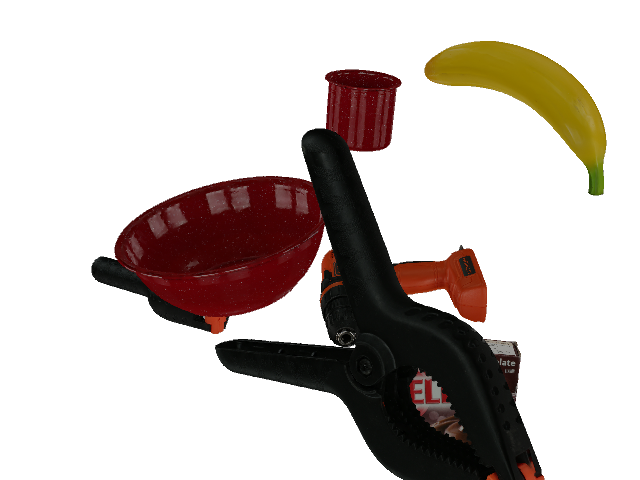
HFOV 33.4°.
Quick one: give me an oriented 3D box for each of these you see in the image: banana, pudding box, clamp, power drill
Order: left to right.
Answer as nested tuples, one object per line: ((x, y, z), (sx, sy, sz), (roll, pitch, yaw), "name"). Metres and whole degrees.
((-0.126, 0.042, 1.011), (0.120, 0.039, 0.172), (-18, 31, -37), "clamp")
((0.033, 0.051, 0.553), (0.210, 0.165, 0.036), (36, 33, 32), "clamp")
((0.092, 0.061, 1.224), (0.187, 0.057, 0.184), (-1, 28, -1), "power drill")
((0.101, 0.124, 0.866), (0.113, 0.090, 0.039), (3, 19, 1), "pudding box")
((0.152, -0.113, 0.818), (0.037, 0.070, 0.198), (2, 32, -43), "banana")

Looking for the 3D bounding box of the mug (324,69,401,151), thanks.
((0.055, -0.162, 1.314), (0.093, 0.081, 0.117), (17, 26, 28), "mug")

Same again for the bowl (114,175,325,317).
((-0.065, 0.010, 0.782), (0.162, 0.055, 0.162), (-10, 25, 5), "bowl")
